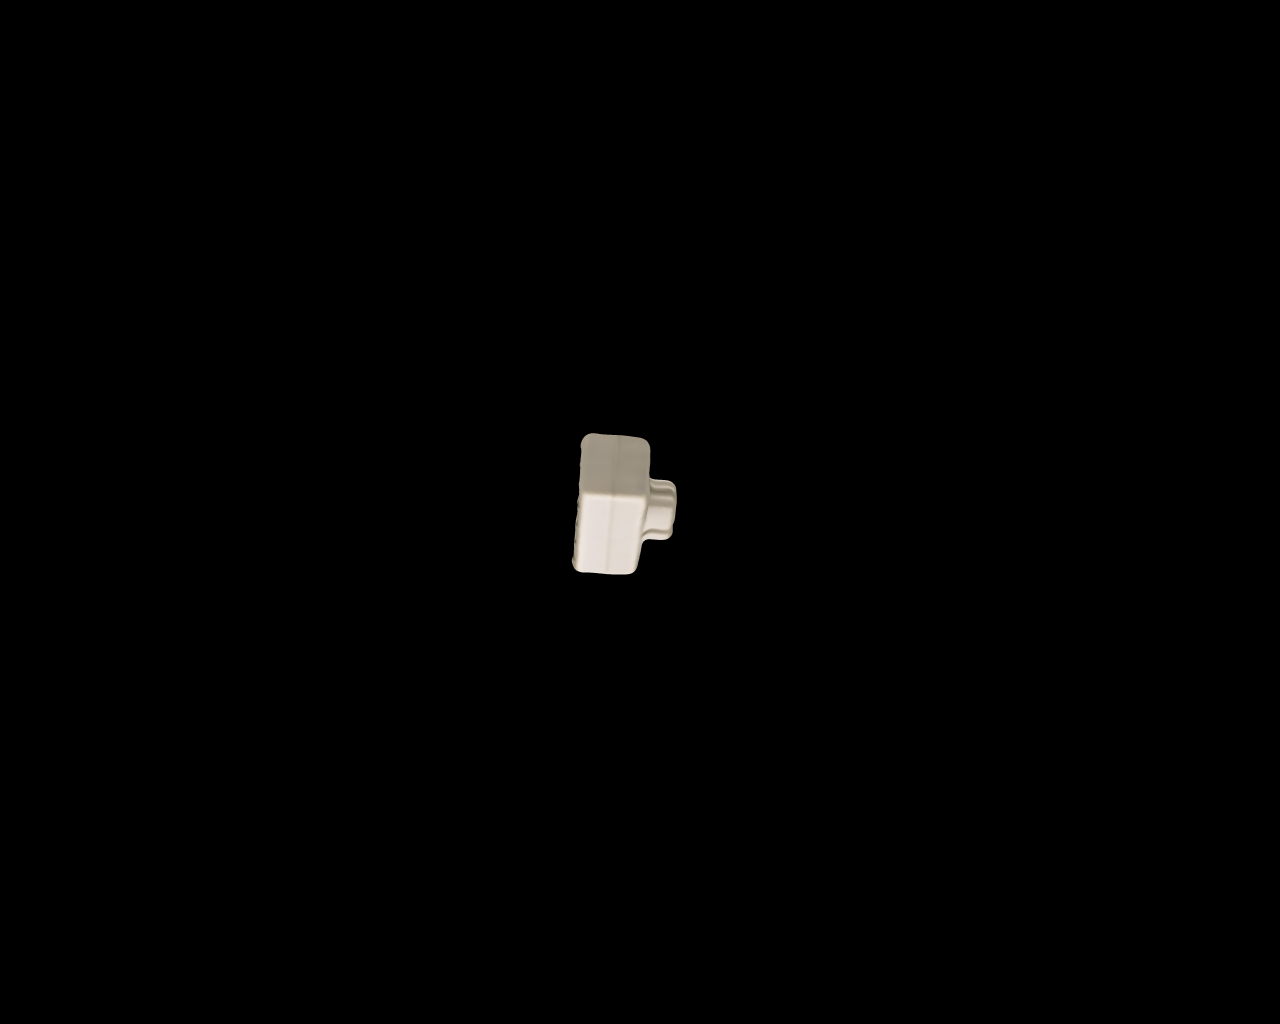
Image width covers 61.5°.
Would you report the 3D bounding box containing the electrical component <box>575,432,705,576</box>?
[{"bbox_3d":[0.001,-0.003,0.650,0.076,0.047,0.083,3,-37,-4],"label":"electrical component"}]
